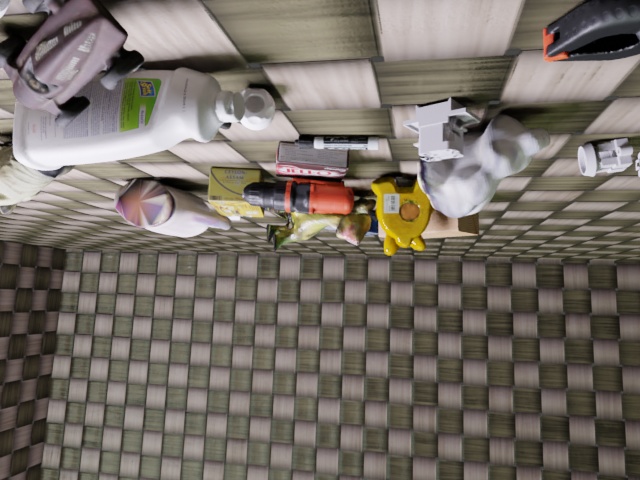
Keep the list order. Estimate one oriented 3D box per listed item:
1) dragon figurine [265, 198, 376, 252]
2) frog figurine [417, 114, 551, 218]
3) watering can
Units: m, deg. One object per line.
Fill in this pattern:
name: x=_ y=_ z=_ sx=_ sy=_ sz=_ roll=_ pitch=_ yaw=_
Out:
dragon figurine: x=0.003 y=-0.057 z=1.141 sx=0.243 sy=0.121 sz=0.415 roll=-5 pitch=-164 yaw=-10
frog figurine: x=0.213 y=-0.098 z=0.663 sx=0.159 sy=0.121 sz=0.140 roll=-11 pitch=-159 yaw=24
watering can: x=-0.367 y=-0.071 z=1.159 sx=0.348 sy=0.104 sz=0.223 roll=11 pitch=176 yaw=26
